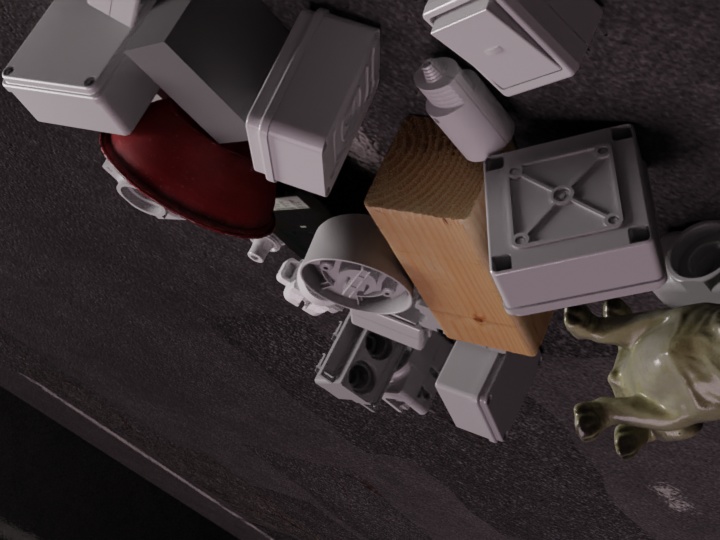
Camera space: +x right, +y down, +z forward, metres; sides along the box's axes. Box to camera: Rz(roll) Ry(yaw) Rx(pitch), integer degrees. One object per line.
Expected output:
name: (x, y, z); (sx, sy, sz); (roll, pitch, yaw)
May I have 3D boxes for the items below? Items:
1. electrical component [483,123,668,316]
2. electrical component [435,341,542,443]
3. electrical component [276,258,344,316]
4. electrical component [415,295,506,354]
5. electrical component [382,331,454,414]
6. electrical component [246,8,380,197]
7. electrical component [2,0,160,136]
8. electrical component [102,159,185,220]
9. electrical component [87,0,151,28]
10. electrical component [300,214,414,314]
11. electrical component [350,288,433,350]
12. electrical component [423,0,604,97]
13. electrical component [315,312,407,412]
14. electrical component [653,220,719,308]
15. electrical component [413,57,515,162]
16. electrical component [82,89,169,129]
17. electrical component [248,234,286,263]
electrical component: (0.143, -0.034, 0.729); (0.109, 0.108, 0.056); (-12, 140, 18)
electrical component: (0.131, 0.101, 1.080); (0.056, 0.108, 0.108); (18, 156, 27)
electrical component: (-0.044, 0.013, 1.145); (0.078, 0.058, 0.057); (31, 160, -11)
electrical component: (0.106, 0.033, 1.025); (0.089, 0.055, 0.050); (18, 156, 19)
electrical component: (0.057, 0.106, 1.194); (0.050, 0.089, 0.056); (-2, 145, 49)
electrical component: (-0.032, -0.120, 0.766); (0.057, 0.113, 0.078); (19, 157, 9)
electrical component: (-0.208, -0.169, 0.854); (0.109, 0.108, 0.056); (12, 153, 31)
electrical component: (-0.167, -0.091, 1.041); (0.150, 0.061, 0.089); (5, 150, 42)
electrical component: (-0.185, -0.227, 0.783); (0.077, 0.047, 0.066); (29, 157, -8)
electrical component: (0.000, 0.000, 0.919); (0.099, 0.064, 0.099); (8, 143, 6)
electrical component: (0.044, 0.034, 1.087); (0.096, 0.061, 0.061); (21, 157, 12)
electrical component: (0.094, -0.146, 0.640); (0.096, 0.061, 0.062); (38, 155, -26)
electrical component: (0.005, 0.078, 1.148); (0.079, 0.121, 0.063); (37, 158, -25)
electrical component: (0.264, 0.002, 0.790); (0.095, 0.053, 0.059); (-1, 146, 48)
electrical component: (0.069, -0.117, 0.752); (0.043, 0.043, 0.081); (2, 147, 46)
electrical component: (-0.220, -0.153, 0.948); (0.138, 0.073, 0.052); (11, 153, 32)
electrical component: (-0.091, -0.037, 1.076); (0.043, 0.062, 0.043); (22, 157, 10)
